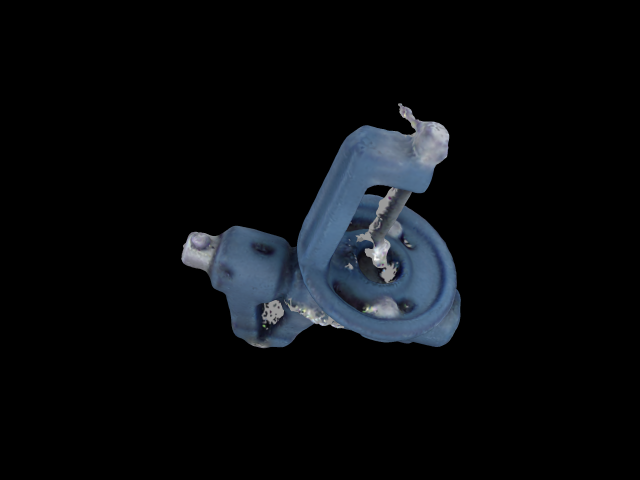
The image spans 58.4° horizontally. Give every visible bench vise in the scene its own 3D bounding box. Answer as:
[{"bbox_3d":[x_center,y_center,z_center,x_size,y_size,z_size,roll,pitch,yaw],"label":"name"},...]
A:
[{"bbox_3d":[0.006,0.011,0.393,0.207,0.220,0.121,-9,53,-7],"label":"bench vise"}]
